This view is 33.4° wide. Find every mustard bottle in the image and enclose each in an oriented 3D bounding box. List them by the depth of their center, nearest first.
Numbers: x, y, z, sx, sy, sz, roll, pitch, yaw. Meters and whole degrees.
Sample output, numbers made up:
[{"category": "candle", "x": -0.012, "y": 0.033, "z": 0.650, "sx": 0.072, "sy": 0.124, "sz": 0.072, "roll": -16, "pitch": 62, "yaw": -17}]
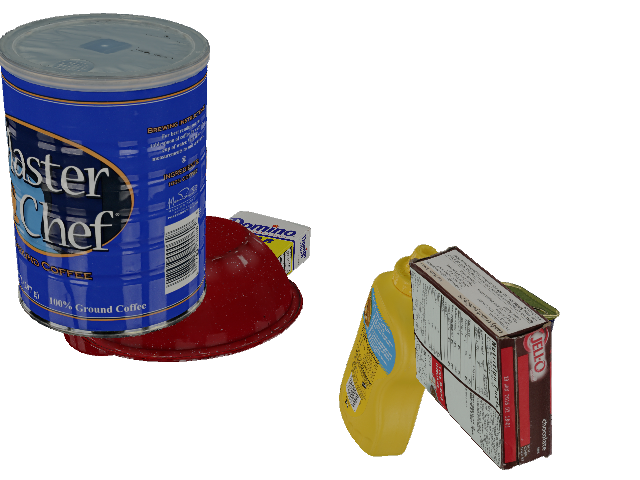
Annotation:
[{"category": "mustard bottle", "x": 0.064, "y": 0.083, "z": 0.887, "sx": 0.058, "sy": 0.192, "sz": 0.096, "roll": 2, "pitch": 38, "yaw": -16}]

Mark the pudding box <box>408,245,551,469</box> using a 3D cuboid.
[{"category": "pudding box", "x": 0.094, "y": 0.067, "z": 0.633, "sx": 0.039, "sy": 0.090, "sz": 0.114, "roll": -15, "pitch": 27, "yaw": -19}]

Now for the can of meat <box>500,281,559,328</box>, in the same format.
[{"category": "can of meat", "x": 0.203, "y": 0.100, "z": 1.143, "sx": 0.057, "sy": 0.084, "sz": 0.102, "roll": 3, "pitch": 17, "yaw": -24}]

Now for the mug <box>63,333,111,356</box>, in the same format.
[{"category": "mug", "x": -0.186, "y": 0.054, "z": 0.945, "sx": 0.093, "sy": 0.081, "sz": 0.117, "roll": -21, "pitch": 38, "yaw": -28}]

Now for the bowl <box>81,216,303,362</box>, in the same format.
[{"category": "bowl", "x": -0.093, "y": 0.024, "z": 0.744, "sx": 0.162, "sy": 0.055, "sz": 0.162, "roll": -2, "pitch": 22, "yaw": 0}]

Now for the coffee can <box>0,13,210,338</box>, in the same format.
[{"category": "coffee can", "x": -0.109, "y": -0.035, "z": 0.554, "sx": 0.103, "sy": 0.140, "sz": 0.103, "roll": 3, "pitch": 28, "yaw": -2}]

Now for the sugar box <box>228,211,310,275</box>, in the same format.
[{"category": "sugar box", "x": -0.089, "y": 0.024, "z": 1.136, "sx": 0.093, "sy": 0.048, "sz": 0.176, "roll": 14, "pitch": 31, "yaw": 21}]
